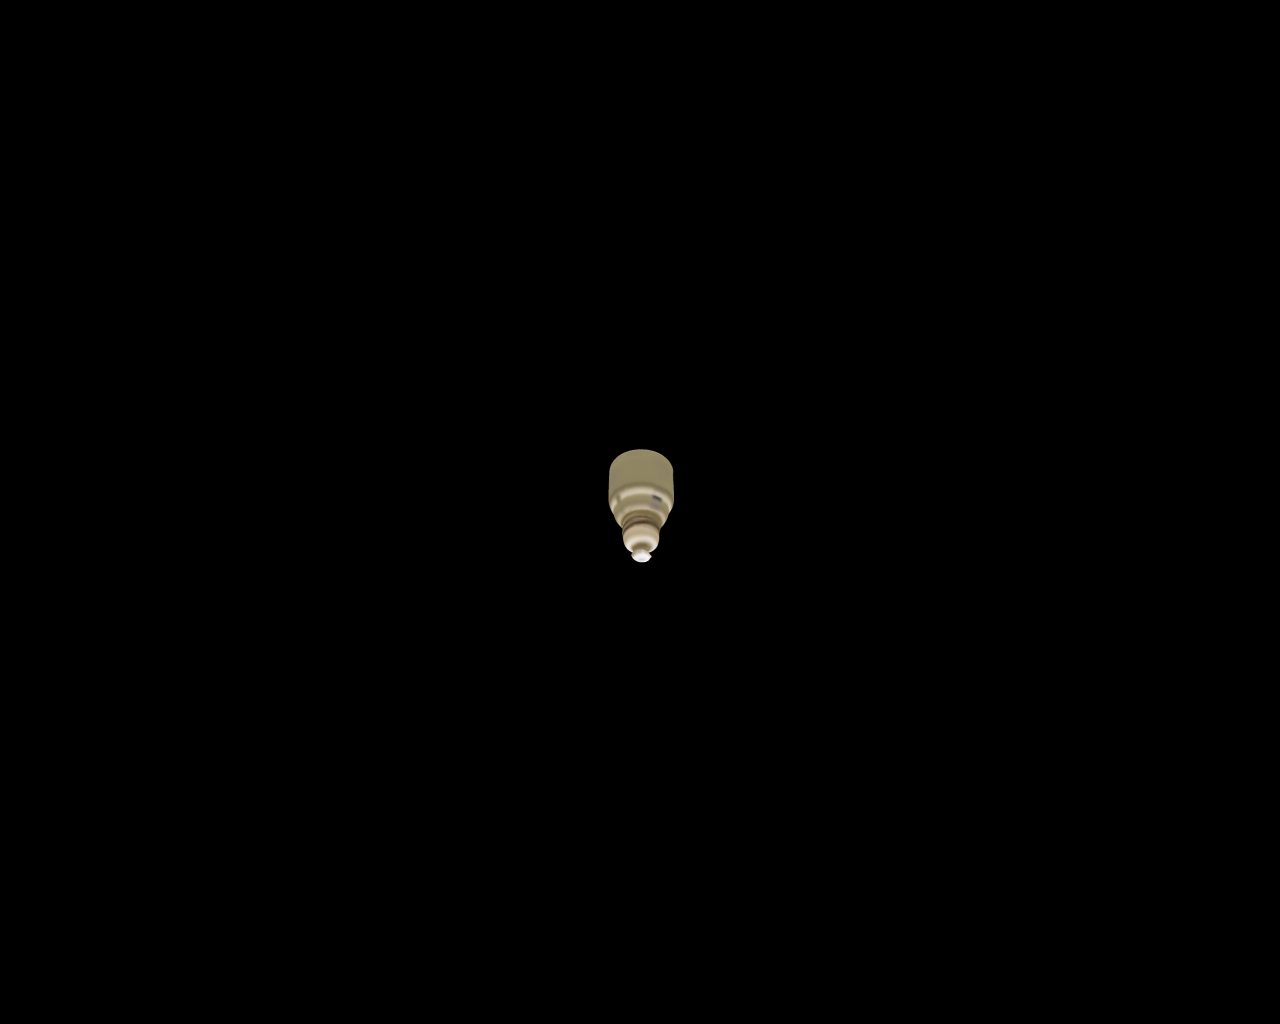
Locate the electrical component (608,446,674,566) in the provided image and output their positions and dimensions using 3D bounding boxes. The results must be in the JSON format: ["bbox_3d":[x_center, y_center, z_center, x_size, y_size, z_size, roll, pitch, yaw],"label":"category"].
[{"bbox_3d":[0.001,-0.003,0.650,0.040,0.078,0.040,0,-38,0],"label":"electrical component"}]
